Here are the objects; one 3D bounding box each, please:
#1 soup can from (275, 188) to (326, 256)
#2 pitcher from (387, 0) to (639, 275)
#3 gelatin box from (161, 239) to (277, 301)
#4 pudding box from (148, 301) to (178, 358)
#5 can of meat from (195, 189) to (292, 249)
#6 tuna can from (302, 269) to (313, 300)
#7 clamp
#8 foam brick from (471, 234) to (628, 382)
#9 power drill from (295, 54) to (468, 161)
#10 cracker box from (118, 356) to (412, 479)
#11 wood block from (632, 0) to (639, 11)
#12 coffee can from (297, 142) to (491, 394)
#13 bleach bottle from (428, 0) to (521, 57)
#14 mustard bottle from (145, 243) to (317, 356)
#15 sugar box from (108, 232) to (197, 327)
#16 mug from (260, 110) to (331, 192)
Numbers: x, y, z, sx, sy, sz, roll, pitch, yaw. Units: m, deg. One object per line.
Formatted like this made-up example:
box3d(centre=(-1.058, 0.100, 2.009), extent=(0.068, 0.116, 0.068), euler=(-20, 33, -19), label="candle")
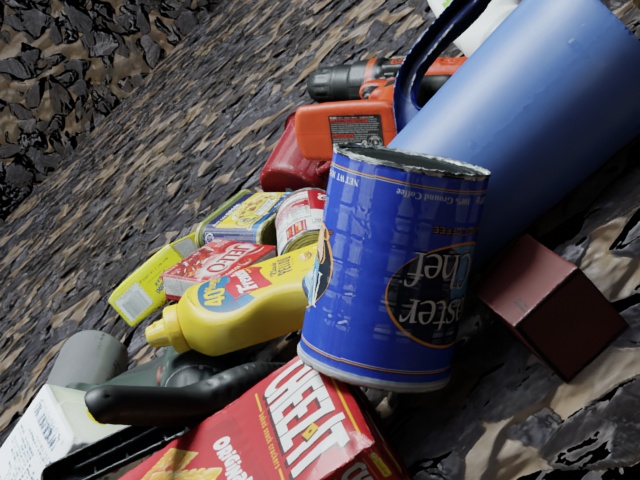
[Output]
box3d(centre=(-0.006, 0.001, 0.982), extent=(0.068, 0.068, 0.102), euler=(-39, 21, 13), label="soup can")
box3d(centre=(0.122, -0.075, 0.782), extent=(0.243, 0.145, 0.149), euler=(-44, 25, 10), label="pitcher")
box3d(centre=(-0.091, 0.029, 0.992), extent=(0.073, 0.030, 0.089), euler=(7, 27, 33), label="gelatin box")
box3d(centre=(-0.125, 0.076, 1.107), extent=(0.113, 0.039, 0.090), euler=(-41, 17, 0), label="pudding box")
box3d(centre=(-0.061, -0.010, 1.078), extent=(0.084, 0.057, 0.101), euler=(1, 30, 38), label="can of meat")
box3d(centre=(0.026, 0.050, 0.795), extent=(0.034, 0.086, 0.086), euler=(-42, 19, 11), label="tuna can")
box3d(centre=(-0.095, 0.123, 0.778), extent=(0.209, 0.036, 0.165), euler=(-15, -22, -25), label="clamp")
box3d(centre=(0.137, 0.040, 0.649), extent=(0.053, 0.051, 0.078), euler=(-44, 19, 3), label="foam brick")
box3d(centre=(0.045, -0.133, 1.029), extent=(0.185, 0.057, 0.187), euler=(-1, 25, 25), label="power drill")
box3d(centre=(-0.054, 0.173, 0.686), extent=(0.213, 0.072, 0.164), euler=(-35, 20, 1), label="cracker box")
box3d(centre=(0.287, -0.243, 0.871), extent=(0.090, 0.090, 0.206), euler=(-35, 22, 25), label="wood block")
box3d(centre=(0.047, 0.015, 0.690), extent=(0.103, 0.102, 0.140), euler=(-138, 56, -70), label="coffee can")
box3d(centre=(0.181, -0.240, 1.119), extent=(0.103, 0.068, 0.251), euler=(-40, 22, 13), label="bleach bottle")
box3d(centre=(-0.054, 0.053, 0.892), extent=(0.191, 0.058, 0.096), euler=(-19, 23, 5), label="mustard bottle")
box3d(centre=(-0.161, 0.036, 1.174), extent=(0.093, 0.048, 0.176), euler=(-40, -2, 12), label="sugar box")
box3d(centre=(-0.005, -0.080, 1.115), extent=(0.117, 0.093, 0.081), euler=(-18, 36, 51), label="mug")
